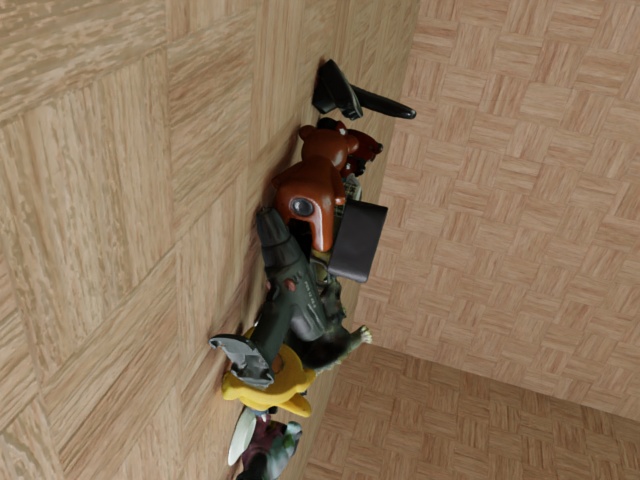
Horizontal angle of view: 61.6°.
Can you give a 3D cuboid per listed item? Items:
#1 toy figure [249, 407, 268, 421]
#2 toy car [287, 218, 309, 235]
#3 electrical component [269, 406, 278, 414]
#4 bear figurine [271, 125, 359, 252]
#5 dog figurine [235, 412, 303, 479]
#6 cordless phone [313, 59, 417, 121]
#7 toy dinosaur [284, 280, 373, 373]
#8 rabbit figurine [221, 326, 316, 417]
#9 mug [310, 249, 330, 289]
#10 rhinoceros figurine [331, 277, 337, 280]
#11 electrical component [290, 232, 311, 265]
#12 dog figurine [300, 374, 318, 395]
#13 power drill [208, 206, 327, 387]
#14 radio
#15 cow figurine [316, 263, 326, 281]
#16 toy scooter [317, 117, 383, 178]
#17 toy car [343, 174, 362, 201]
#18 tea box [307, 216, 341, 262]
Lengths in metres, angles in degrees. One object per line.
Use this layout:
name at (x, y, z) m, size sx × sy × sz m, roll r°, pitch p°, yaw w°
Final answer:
toy figure at (-0.113, 0.285, 1.042) m, size 0.064 × 0.058 × 0.154 m, roll -50°, pitch 159°, yaw -57°
toy car at (-0.019, -0.098, 1.011) m, size 0.089 × 0.053 × 0.202 m, roll 80°, pitch 28°, yaw -45°
electrical component at (-0.106, 0.334, 1.196) m, size 0.078 × 0.045 × 0.102 m, roll 55°, pitch 50°, yaw -80°
bear figurine at (-0.010, -0.096, 0.887) m, size 0.196 × 0.120 × 0.131 m, roll -73°, pitch 176°, yaw -49°
dog figurine at (-0.126, 0.490, 1.155) m, size 0.191 × 0.109 × 0.219 m, roll 93°, pitch 19°, yaw -62°
cordless phone at (0.089, -0.260, 1.000) m, size 0.146 × 0.184 × 0.088 m, roll -15°, pitch 123°, yaw -80°
toy dinosaur at (-0.037, 0.222, 1.094) m, size 0.192 × 0.131 × 0.404 m, roll -20°, pitch 163°, yaw -41°
rabbit figurine at (-0.087, 0.237, 0.916) m, size 0.173 × 0.162 × 0.122 m, roll 121°, pitch -20°, yaw -52°
mug at (-0.036, 0.052, 1.010) m, size 0.081 × 0.110 × 0.107 m, roll -47°, pitch 138°, yaw -57°
rhinoceros figurine at (0.015, 0.103, 1.511) m, size 0.111 × 0.073 × 0.190 m, roll 81°, pitch 25°, yaw -43°
electrical component at (-0.056, 0.043, 0.947) m, size 0.048 × 0.075 × 0.119 m, roll -55°, pitch 154°, yaw -63°
dog figurine at (-0.039, 0.308, 1.452) m, size 0.190 × 0.121 × 0.172 m, roll -30°, pitch 102°, yaw -54°
power drill at (-0.078, 0.094, 0.799) m, size 0.231 × 0.086 × 0.207 m, roll 64°, pitch 34°, yaw -30°
radio at (0.066, 0.003, 0.961) m, size 0.229 × 0.073 × 0.131 m, roll 14°, pitch 92°, yaw -85°
cow figurine at (0.011, 0.039, 1.320) m, size 0.195 × 0.086 × 0.127 m, roll -64°, pitch 160°, yaw -59°
toy scooter at (0.063, -0.181, 1.120) m, size 0.183 × 0.135 × 0.075 m, roll 86°, pitch 19°, yaw -66°
toy car at (0.047, -0.103, 1.252) m, size 0.109 × 0.103 × 0.161 m, roll 53°, pitch 54°, yaw -80°
tea box at (-0.002, -0.003, 1.129) m, size 0.169 × 0.098 × 0.068 m, roll 80°, pitch 26°, yaw -73°
